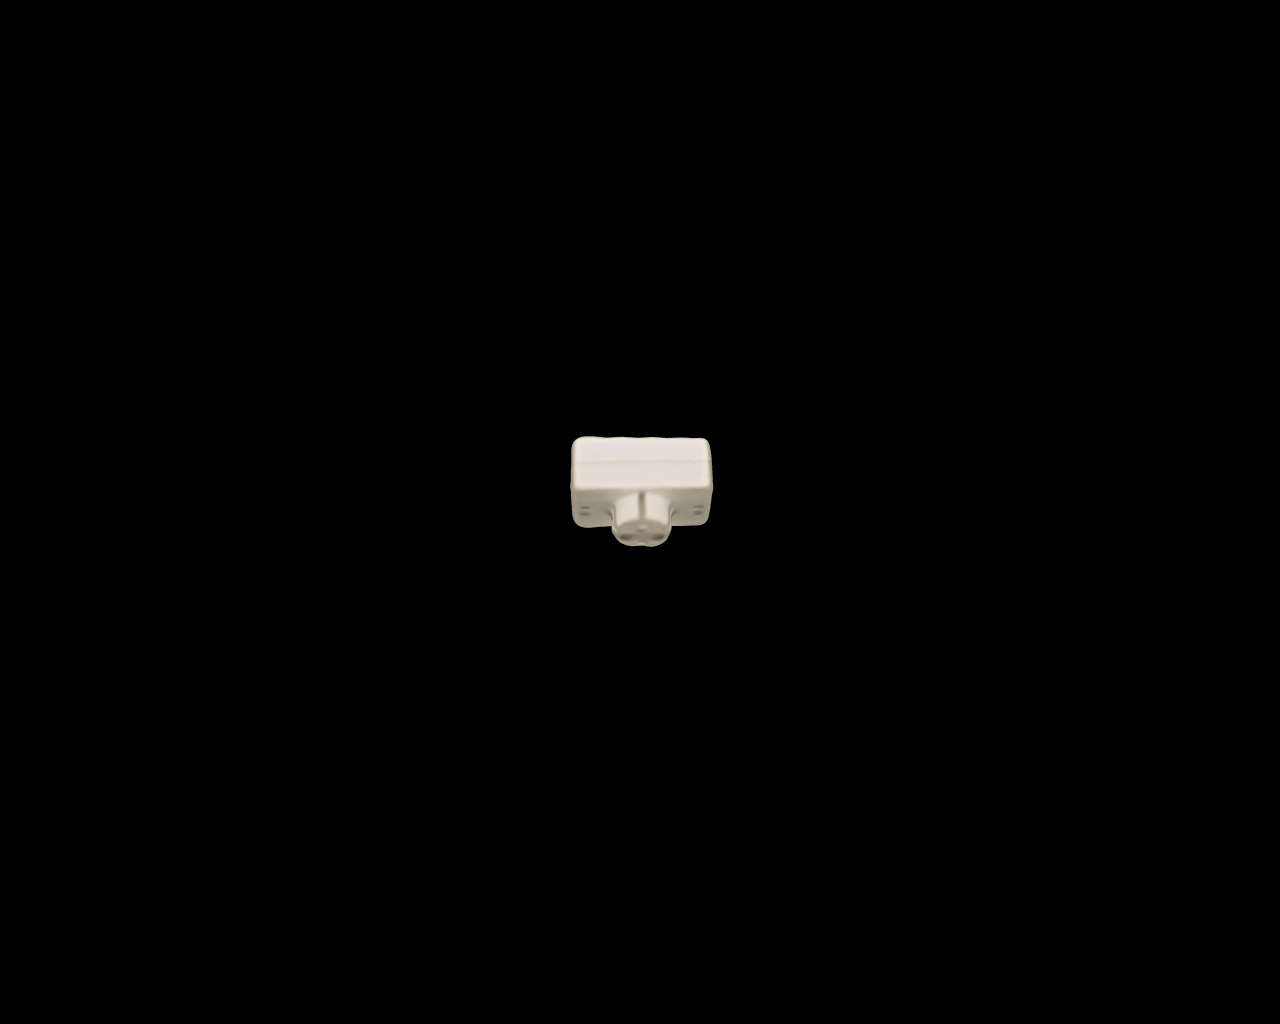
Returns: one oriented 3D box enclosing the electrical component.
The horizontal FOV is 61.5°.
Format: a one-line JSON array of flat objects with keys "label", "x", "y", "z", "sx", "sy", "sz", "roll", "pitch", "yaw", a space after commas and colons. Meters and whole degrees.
[{"label": "electrical component", "x": 0.001, "y": -0.003, "z": 0.650, "sx": 0.083, "sy": 0.076, "sz": 0.047, "roll": 0, "pitch": -32, "yaw": 0}]
